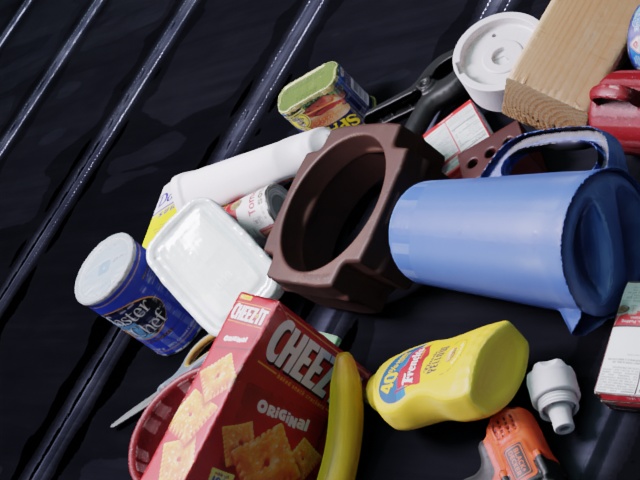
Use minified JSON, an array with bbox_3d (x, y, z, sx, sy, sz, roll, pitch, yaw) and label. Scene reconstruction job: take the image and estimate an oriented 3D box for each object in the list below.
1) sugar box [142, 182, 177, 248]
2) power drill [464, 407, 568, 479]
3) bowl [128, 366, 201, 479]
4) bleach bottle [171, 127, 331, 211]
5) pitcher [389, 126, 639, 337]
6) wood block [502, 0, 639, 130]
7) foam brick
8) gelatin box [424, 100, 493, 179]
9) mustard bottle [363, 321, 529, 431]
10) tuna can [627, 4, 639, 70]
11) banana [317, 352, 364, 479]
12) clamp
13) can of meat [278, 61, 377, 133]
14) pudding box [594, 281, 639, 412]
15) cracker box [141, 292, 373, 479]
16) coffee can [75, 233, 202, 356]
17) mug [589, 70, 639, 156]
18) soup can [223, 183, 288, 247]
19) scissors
[{"bbox_3d":[-0.196,-0.016,1.477,0.093,0.048,0.176,-20,43,34],"label":"sugar box"},{"bbox_3d":[0.132,0.252,0.895,0.188,0.057,0.184,-35,35,14],"label":"power drill"},{"bbox_3d":[-0.129,0.218,1.163,0.162,0.055,0.162,-23,42,22],"label":"bowl"},{"bbox_3d":[-0.069,-0.091,1.377,0.251,0.102,0.068,-19,87,34],"label":"bleach bottle"},{"bbox_3d":[0.183,-0.013,1.014,0.149,0.145,0.243,-41,26,-29],"label":"pitcher"},{"bbox_3d":[0.277,-0.213,1.098,0.091,0.090,0.206,28,77,14],"label":"wood block"},{"bbox_3d":[0.192,-0.078,1.126,0.078,0.051,0.053,-31,39,24],"label":"foam brick"},{"bbox_3d":[0.161,-0.106,1.203,0.073,0.030,0.089,-38,38,17],"label":"gelatin box"},{"bbox_3d":[0.104,0.134,1.004,0.192,0.058,0.096,-24,25,52],"label":"mustard bottle"},{"bbox_3d":[0.341,-0.199,1.049,0.034,0.086,0.086,15,69,53],"label":"tuna can"},{"bbox_3d":[0.014,0.211,1.039,0.037,0.069,0.197,5,67,27],"label":"banana"},{"bbox_3d":[0.133,-0.169,1.280,0.171,0.039,0.120,-40,39,13],"label":"clamp"},{"bbox_3d":[0.008,-0.174,1.378,0.102,0.083,0.057,-26,42,28],"label":"can of meat"},{"bbox_3d":[0.288,0.089,0.889,0.090,0.039,0.113,-1,60,45],"label":"pudding box"},{"bbox_3d":[-0.057,0.185,1.059,0.072,0.164,0.213,10,66,48],"label":"cracker box"},{"bbox_3d":[-0.225,0.071,1.357,0.103,0.140,0.103,-28,41,27],"label":"coffee can"},{"bbox_3d":[0.301,-0.122,1.003,0.082,0.117,0.093,14,90,56],"label":"mug"},{"bbox_3d":[-0.086,-0.023,1.356,0.102,0.068,0.068,-24,43,30],"label":"soup can"},{"bbox_3d":[-0.179,0.191,1.307,0.202,0.016,0.096,-44,36,8],"label":"scissors"}]
